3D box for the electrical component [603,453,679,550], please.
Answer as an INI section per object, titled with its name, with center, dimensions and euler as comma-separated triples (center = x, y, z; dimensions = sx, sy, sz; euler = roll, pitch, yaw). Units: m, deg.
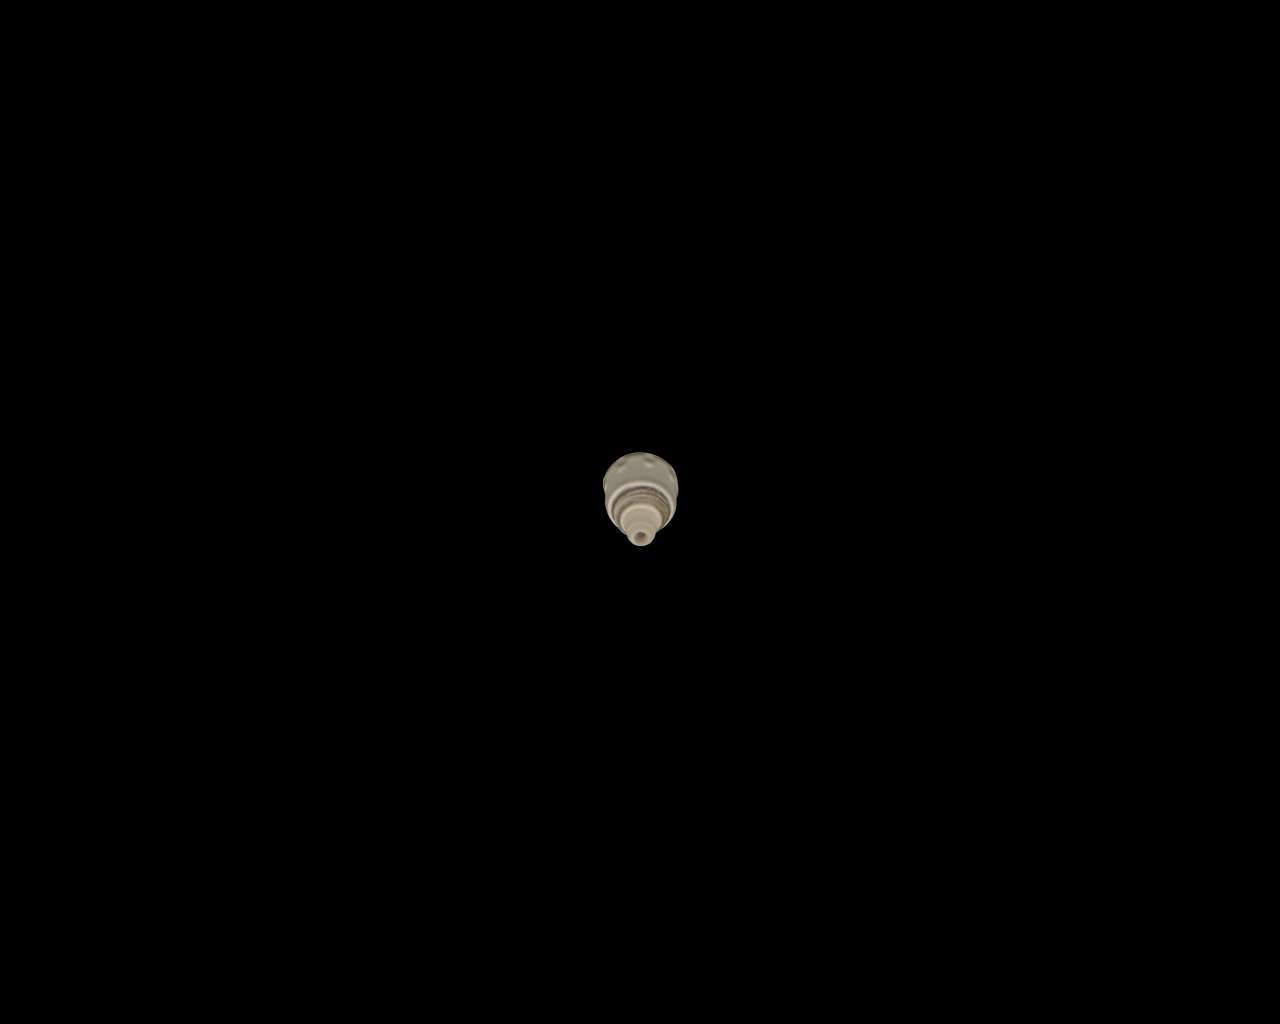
[electrical component]
center = 0.001, -0.003, 0.650
dimensions = 0.048, 0.048, 0.062
euler = 0, 36, 0
